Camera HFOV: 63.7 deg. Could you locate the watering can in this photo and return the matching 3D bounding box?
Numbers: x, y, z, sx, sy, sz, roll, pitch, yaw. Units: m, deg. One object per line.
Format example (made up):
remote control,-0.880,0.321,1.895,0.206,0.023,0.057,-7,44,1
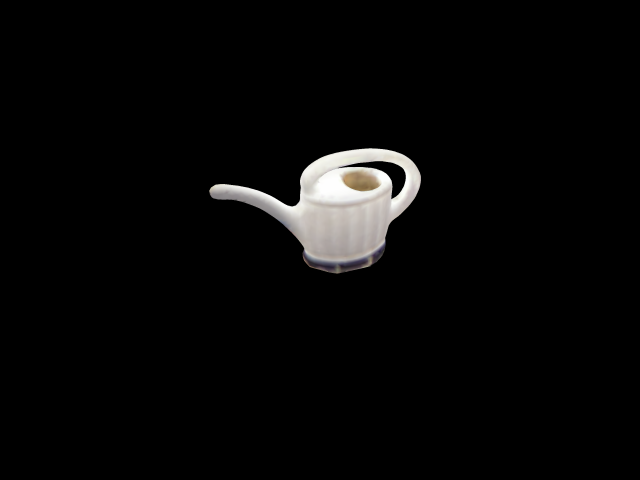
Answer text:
watering can,0.003,-0.043,0.850,0.349,0.219,0.106,-11,40,-14
